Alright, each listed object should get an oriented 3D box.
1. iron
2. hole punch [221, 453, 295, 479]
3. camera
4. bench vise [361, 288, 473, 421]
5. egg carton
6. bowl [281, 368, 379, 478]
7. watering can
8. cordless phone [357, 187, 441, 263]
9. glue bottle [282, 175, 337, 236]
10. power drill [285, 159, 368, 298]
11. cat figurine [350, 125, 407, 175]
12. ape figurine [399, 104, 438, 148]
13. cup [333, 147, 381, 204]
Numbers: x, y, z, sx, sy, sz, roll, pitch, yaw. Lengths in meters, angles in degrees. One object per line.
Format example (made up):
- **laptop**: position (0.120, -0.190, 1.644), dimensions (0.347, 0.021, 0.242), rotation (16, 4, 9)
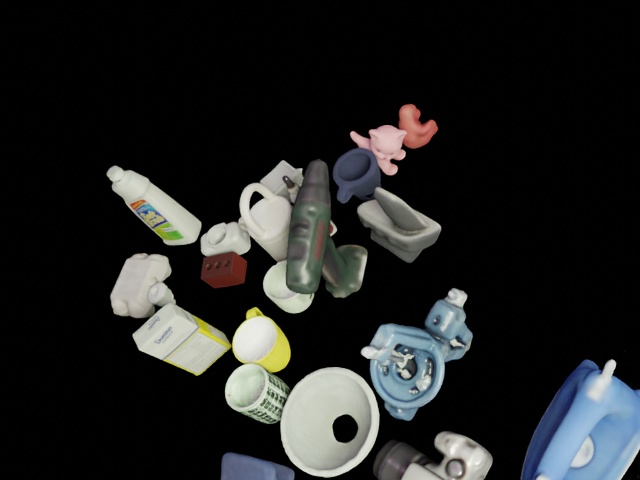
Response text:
- **iron**: position (0.316, 0.269, 0.725), dimensions (0.118, 0.142, 0.258), rotation (28, 77, 38)
- **hole punch**: position (-0.106, 0.398, 0.907), dimensions (0.108, 0.091, 0.101), rotation (2, 62, 29)
- **camera**: position (0.149, 0.326, 0.806), dimensions (0.136, 0.101, 0.143), rotation (24, 74, 37)
- **bench vise**: position (0.133, 0.148, 0.849), dimensions (0.121, 0.220, 0.207), rotation (9, 65, 33)
- **egg carton**: position (-0.394, 0.100, 1.265), dimensions (0.107, 0.070, 0.150), rotation (0, 61, 29)
- **bowl**: position (0.025, 0.294, 0.911), dimensions (0.167, 0.075, 0.167), rotation (-14, 55, 21)
- **watering can**: position (-0.085, -0.038, 1.103), dimensions (0.172, 0.195, 0.101), rotation (-20, 53, 17)
- **cordless phone**: position (0.121, -0.054, 1.006), dimensions (0.147, 0.186, 0.094), rotation (30, 78, 38)
- **glue bottle**: position (-0.028, -0.071, 1.106), dimensions (0.037, 0.174, 0.078), rotation (-43, 50, -2)
- **power drill**: position (0.009, 0.004, 1.015), dimensions (0.075, 0.209, 0.230), rotation (-2, 60, 28)
- **cat figurine**: position (0.117, -0.191, 1.138), dimensions (0.127, 0.118, 0.067), rotation (19, 71, 36)
- **ape figurine**: position (0.186, -0.234, 1.144), dimensions (0.076, 0.092, 0.077), rotation (-43, 50, -2)
- **cup**: position (0.078, -0.108, 1.122), dimensions (0.091, 0.095, 0.118), rotation (14, 69, 34)
